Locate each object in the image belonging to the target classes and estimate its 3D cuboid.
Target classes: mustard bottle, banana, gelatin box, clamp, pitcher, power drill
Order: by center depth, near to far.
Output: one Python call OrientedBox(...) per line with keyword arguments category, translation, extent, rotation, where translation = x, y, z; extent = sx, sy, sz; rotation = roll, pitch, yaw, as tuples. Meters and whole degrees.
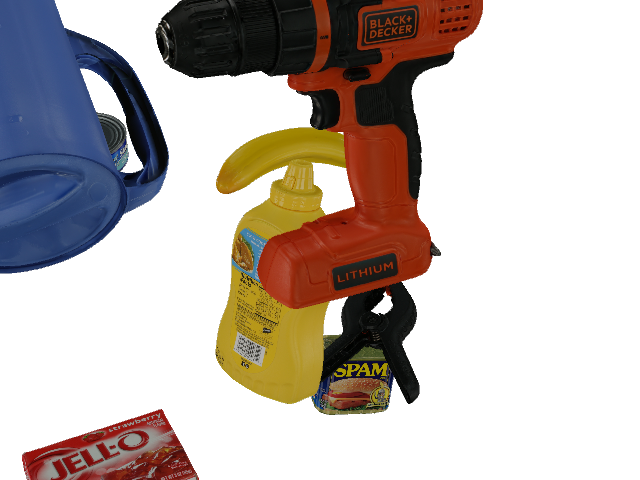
OrientedBox(category="power drill", translation=(0.002, -0.057, 0.592), extent=(0.184, 0.188, 0.057), rotation=(-13, 33, -22))
OrientedBox(category="gelatin box", translation=(-0.122, 0.139, 0.618), extent=(0.089, 0.030, 0.073), rotation=(-15, 27, -19))
OrientedBox(category="pitcher", translation=(-0.218, -0.109, 0.753), extent=(0.145, 0.243, 0.149), rotation=(-30, -29, 16))
OrientedBox(category="mustard bottle", translation=(-0.031, 0.028, 0.856), extent=(0.096, 0.192, 0.058), rotation=(27, 27, 36))
OrientedBox(category="clamp", translation=(0.063, 0.099, 1.098), extent=(0.120, 0.171, 0.039), rotation=(16, -39, 17))
OrientedBox(category="banana", translation=(-0.031, -0.087, 1.108), extent=(0.197, 0.037, 0.070), rotation=(-9, 46, -33))

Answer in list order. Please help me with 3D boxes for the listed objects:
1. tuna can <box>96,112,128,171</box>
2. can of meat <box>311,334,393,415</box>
OrientedBox(category="tuna can", translation=(-0.245, -0.097, 1.118), extent=(0.086, 0.034, 0.086), rotation=(0, 41, 0))
OrientedBox(category="can of meat", translation=(0.042, 0.167, 1.324), extent=(0.102, 0.084, 0.057), rotation=(1, 24, -15))
